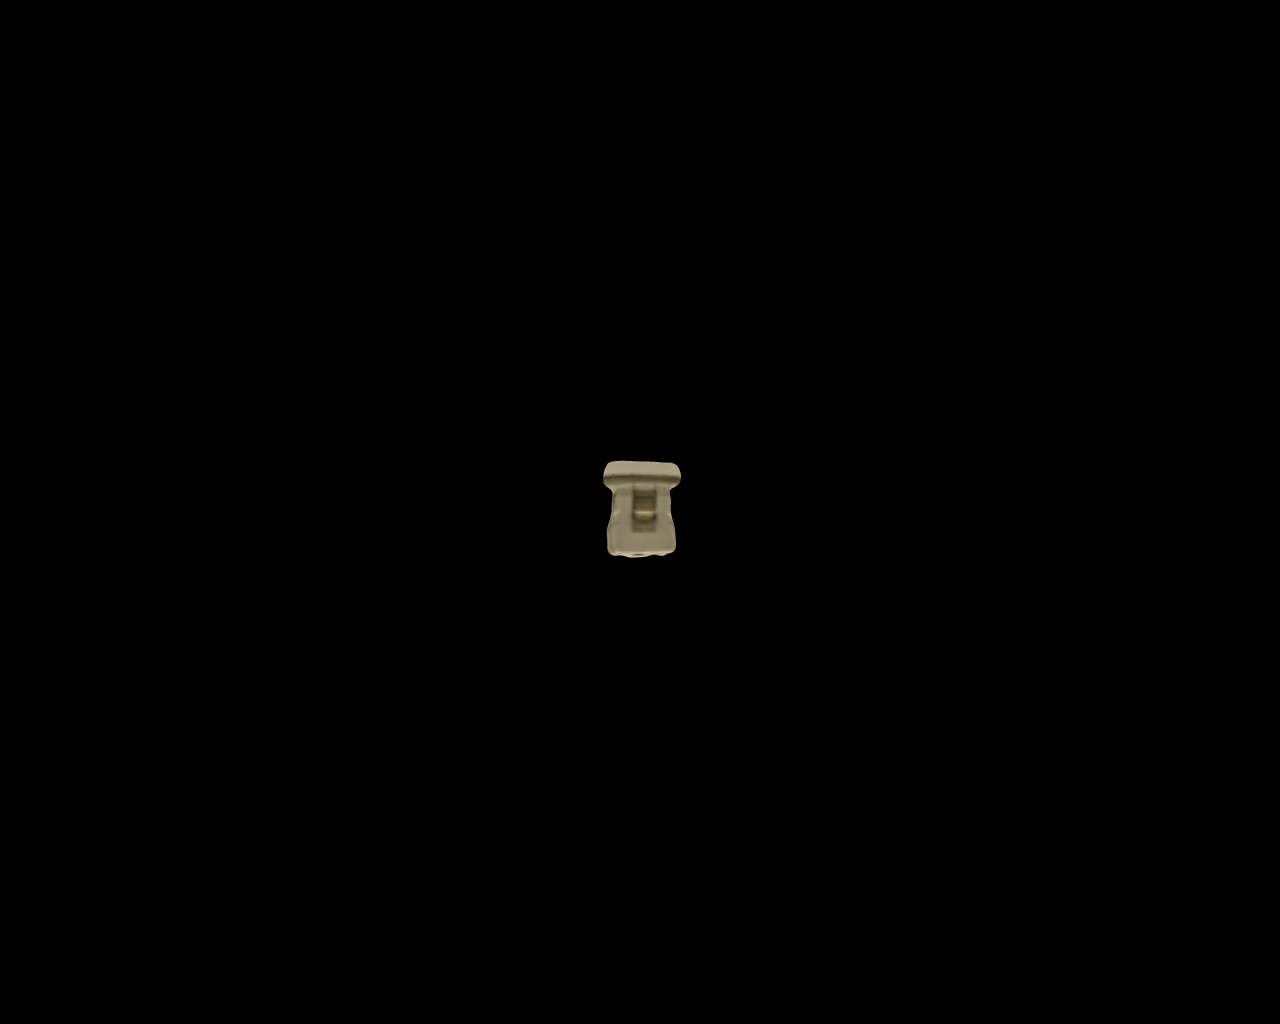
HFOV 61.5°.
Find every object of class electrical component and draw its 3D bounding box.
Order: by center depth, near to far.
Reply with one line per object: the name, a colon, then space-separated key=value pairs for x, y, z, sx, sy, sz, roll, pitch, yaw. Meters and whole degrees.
electrical component: x=0.001 y=-0.003 z=0.650 sx=0.048 sy=0.055 sz=0.066 roll=1 pitch=-5 yaw=-7
